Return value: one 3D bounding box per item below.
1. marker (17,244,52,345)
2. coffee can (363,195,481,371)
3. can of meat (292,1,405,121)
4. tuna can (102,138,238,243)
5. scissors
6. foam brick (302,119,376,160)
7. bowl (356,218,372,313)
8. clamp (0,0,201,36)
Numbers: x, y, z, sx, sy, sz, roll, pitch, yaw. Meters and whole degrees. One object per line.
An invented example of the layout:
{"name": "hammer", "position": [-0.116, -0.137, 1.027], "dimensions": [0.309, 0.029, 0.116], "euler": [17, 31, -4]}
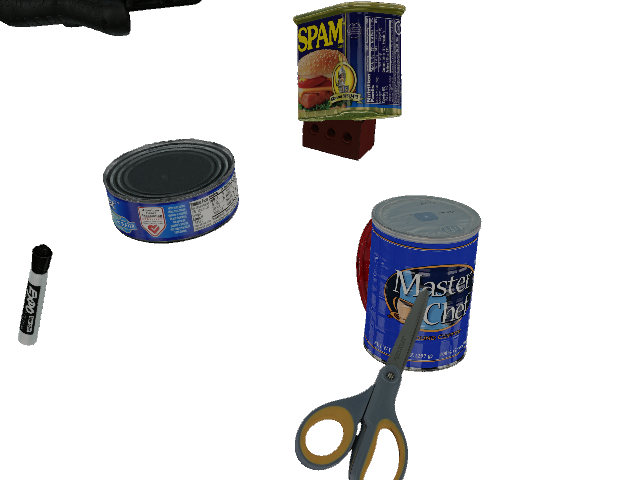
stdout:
{"name": "marker", "position": [-0.279, 0.053, 1.043], "dimensions": [0.020, 0.121, 0.020], "euler": [13, 35, -10]}
{"name": "coffee can", "position": [0.096, 0.040, 1.025], "dimensions": [0.103, 0.140, 0.103], "euler": [2, 24, -1]}
{"name": "can of meat", "position": [0.021, -0.138, 0.841], "dimensions": [0.057, 0.084, 0.102], "euler": [-3, 4, -31]}
{"name": "tuna can", "position": [-0.097, -0.033, 0.699], "dimensions": [0.086, 0.034, 0.086], "euler": [-4, 31, 2]}
{"name": "scissors", "position": [0.035, 0.113, 0.850], "dimensions": [0.096, 0.201, 0.016], "euler": [11, -37, -3]}
{"name": "foam brick", "position": [0.023, -0.137, 1.292], "dimensions": [0.078, 0.053, 0.051], "euler": [16, 32, 21]}
{"name": "bowl", "position": [0.112, 0.039, 1.238], "dimensions": [0.055, 0.162, 0.161], "euler": [-9, -6, 40]}
{"name": "clamp", "position": [-0.176, -0.185, 0.815], "dimensions": [0.172, 0.039, 0.120], "euler": [13, 24, 30]}
